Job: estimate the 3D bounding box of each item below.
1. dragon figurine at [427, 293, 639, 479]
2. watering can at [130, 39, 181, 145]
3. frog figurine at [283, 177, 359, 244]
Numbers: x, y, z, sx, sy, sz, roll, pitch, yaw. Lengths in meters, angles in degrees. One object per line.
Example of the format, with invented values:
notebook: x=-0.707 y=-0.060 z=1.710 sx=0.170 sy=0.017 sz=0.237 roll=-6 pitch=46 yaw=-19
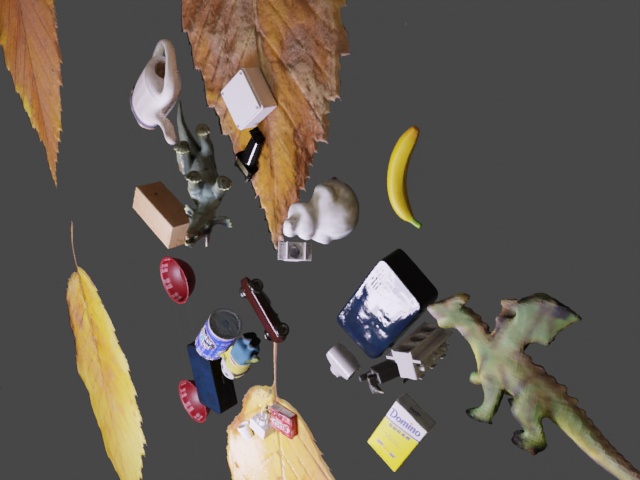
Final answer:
dragon figurine: x=0.364 y=0.212 z=0.875 sx=0.413 sy=0.123 sz=0.239 roll=21 pitch=111 yaw=36
watering can: x=-0.439 y=-0.374 z=1.394 sx=0.221 sy=0.104 sz=0.353 roll=-32 pitch=58 yaw=49
frog figurine: x=0.003 y=-0.054 z=1.080 sx=0.124 sy=0.161 sz=0.134 roll=34 pitch=127 yaw=29
